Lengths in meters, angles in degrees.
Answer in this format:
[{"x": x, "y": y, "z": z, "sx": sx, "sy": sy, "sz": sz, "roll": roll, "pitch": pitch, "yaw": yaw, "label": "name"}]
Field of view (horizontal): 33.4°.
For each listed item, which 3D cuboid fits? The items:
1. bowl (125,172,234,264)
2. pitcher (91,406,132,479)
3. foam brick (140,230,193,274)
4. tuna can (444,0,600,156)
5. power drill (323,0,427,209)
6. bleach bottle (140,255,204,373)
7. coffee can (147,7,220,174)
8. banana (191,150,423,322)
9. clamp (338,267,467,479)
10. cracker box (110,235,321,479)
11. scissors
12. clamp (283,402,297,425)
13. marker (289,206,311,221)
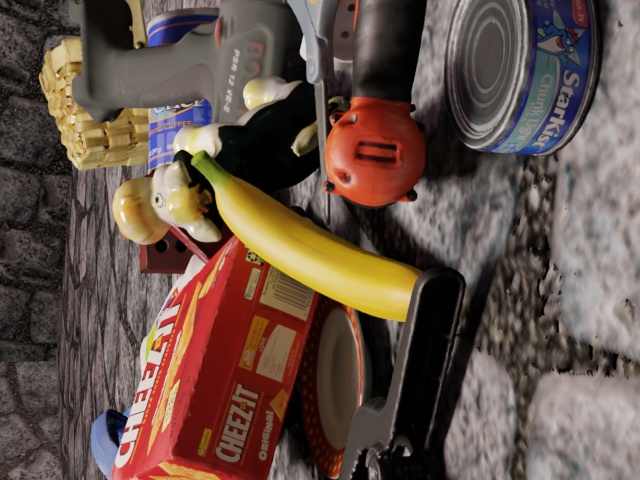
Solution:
[{"x": -0.090, "y": -0.011, "z": 0.905, "sx": 0.055, "sy": 0.162, "sz": 0.162, "roll": -46, "pitch": 18, "yaw": -7, "label": "bowl"}, {"x": -0.147, "y": 0.227, "z": 1.016, "sx": 0.243, "sy": 0.144, "sz": 0.149, "roll": -143, "pitch": 55, "yaw": -72, "label": "pitcher"}, {"x": -0.153, "y": 0.009, "z": 1.150, "sx": 0.051, "sy": 0.078, "sz": 0.053, "roll": 158, "pitch": 111, "yaw": -70, "label": "foam brick"}, {"x": 0.086, "y": -0.081, "z": 0.472, "sx": 0.086, "sy": 0.033, "sz": 0.086, "roll": -179, "pitch": 90, "yaw": -73, "label": "tuna can"}, {"x": 0.036, "y": -0.109, "z": 0.561, "sx": 0.184, "sy": 0.057, "sz": 0.188, "roll": -90, "pitch": 5, "yaw": -87, "label": "power drill"}, {"x": -0.130, "y": 0.081, "z": 1.099, "sx": 0.251, "sy": 0.068, "sz": 0.102, "roll": 117, "pitch": 149, "yaw": -49, "label": "bleach bottle"}, {"x": -0.105, "y": -0.126, "z": 0.967, "sx": 0.103, "sy": 0.102, "sz": 0.140, "roll": 152, "pitch": 118, "yaw": -70, "label": "coffee can"}, {"x": 0.000, "y": 0.009, "z": 0.633, "sx": 0.198, "sy": 0.069, "sz": 0.037, "roll": 28, "pitch": 81, "yaw": 33, "label": "banana"}, {"x": 0.048, "y": 0.131, "z": 0.567, "sx": 0.210, "sy": 0.036, "sz": 0.164, "roll": 116, "pitch": 149, "yaw": -57, "label": "clamp"}, {"x": -0.078, "y": 0.098, "z": 0.757, "sx": 0.214, "sy": 0.072, "sz": 0.164, "roll": -38, "pitch": 33, "yaw": 63, "label": "cracker box"}, {"x": -0.007, "y": -0.118, "z": 0.654, "sx": 0.096, "sy": 0.016, "sz": 0.202, "roll": -134, "pitch": 43, "yaw": -57, "label": "scissors"}, {"x": -0.049, "y": 0.115, "z": 0.879, "sx": 0.172, "sy": 0.039, "sz": 0.120, "roll": 125, "pitch": 155, "yaw": -58, "label": "clamp"}, {"x": -0.005, "y": 0.001, "z": 0.777, "sx": 0.121, "sy": 0.020, "sz": 0.020, "roll": -129, "pitch": 43, "yaw": -64, "label": "marker"}]
